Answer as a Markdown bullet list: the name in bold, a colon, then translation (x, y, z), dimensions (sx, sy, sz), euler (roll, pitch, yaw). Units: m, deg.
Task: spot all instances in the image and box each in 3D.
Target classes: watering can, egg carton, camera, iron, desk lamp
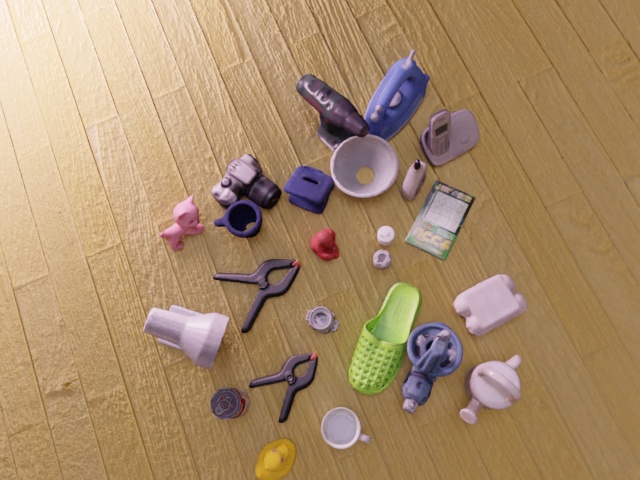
- **watering can**: translation (0.364, 0.312, 1.202), dimensions (0.100, 0.194, 0.173), euler (20, 78, 11)
- **egg carton**: translation (0.388, 0.147, 1.309), dimensions (0.150, 0.069, 0.107), euler (-29, 74, -3)
- **camera**: translation (-0.176, -0.127, 1.418), dimensions (0.136, 0.101, 0.143), euler (36, 81, 13)
- **iron**: translation (0.174, -0.347, 1.425), dimensions (0.118, 0.141, 0.258), euler (29, 79, 12)
- **desk lamp**: translation (-0.290, 0.210, 1.279), dimensions (0.203, 0.213, 0.118), euler (16, 77, 9)

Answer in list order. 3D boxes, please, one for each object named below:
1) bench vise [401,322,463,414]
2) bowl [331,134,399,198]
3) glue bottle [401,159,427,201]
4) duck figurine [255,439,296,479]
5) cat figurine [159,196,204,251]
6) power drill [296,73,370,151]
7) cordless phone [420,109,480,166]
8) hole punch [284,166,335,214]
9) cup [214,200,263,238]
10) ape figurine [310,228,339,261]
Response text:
- **bench vise**: translation (0.242, 0.267, 1.212), dimensions (0.121, 0.220, 0.207), euler (6, 75, 7)
- **bowl**: translation (0.111, -0.172, 1.418), dimensions (0.167, 0.075, 0.167), euler (-1, 75, 5)
- **glue bottle**: translation (0.226, -0.153, 1.352), dimensions (0.037, 0.173, 0.078), euler (30, 79, 13)
- **duck figurine**: translation (-0.101, 0.486, 1.253), dimensions (0.077, 0.086, 0.104), euler (43, 82, 14)
- **cat figurine**: translation (-0.340, -0.044, 1.402), dimensions (0.128, 0.118, 0.067), euler (-41, 75, -6)
- **power drill**: translation (0.038, -0.294, 1.388), dimensions (0.076, 0.208, 0.229), euler (-43, 75, -7)
- **cordless phone**: translation (0.315, -0.268, 1.369), dimensions (0.147, 0.185, 0.094), euler (-32, 74, -4)
- **hole punch**: translation (-0.026, -0.133, 1.412), dimensions (0.108, 0.091, 0.101), euler (21, 78, 11)
- **cup**: translation (-0.192, -0.038, 1.399), dimensions (0.117, 0.095, 0.091), euler (-9, 74, 3)
- **ape figurine**: translation (0.013, 0.005, 1.370), dimensions (0.076, 0.092, 0.078), euler (20, 78, 10)
